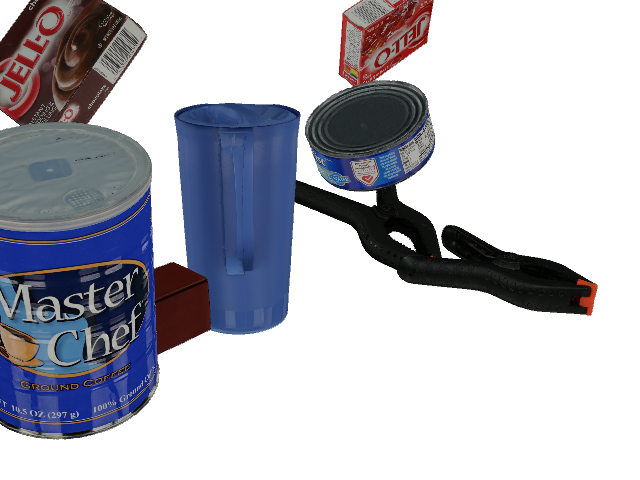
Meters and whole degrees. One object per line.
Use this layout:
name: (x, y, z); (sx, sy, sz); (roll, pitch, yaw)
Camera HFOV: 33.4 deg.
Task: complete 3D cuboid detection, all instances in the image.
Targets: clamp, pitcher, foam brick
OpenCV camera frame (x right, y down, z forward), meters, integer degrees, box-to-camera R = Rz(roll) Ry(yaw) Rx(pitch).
clamp: (0.165, 0.026, 0.966); (0.171, 0.039, 0.120); (15, 29, 15)
pitcher: (-0.089, -0.023, 1.153); (0.145, 0.243, 0.148); (16, 24, 40)
clamp: (0.061, -0.026, 1.259); (0.164, 0.036, 0.210); (-15, 51, -29)
foam brick: (-0.141, 0.060, 0.924); (0.078, 0.051, 0.053); (-23, 31, -35)

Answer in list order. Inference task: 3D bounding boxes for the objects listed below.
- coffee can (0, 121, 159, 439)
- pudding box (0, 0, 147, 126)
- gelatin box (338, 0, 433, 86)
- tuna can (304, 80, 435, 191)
coffee can: (-0.141, 0.021, 0.578); (0.103, 0.140, 0.103); (2, 33, -2)
pudding box: (-0.197, -0.135, 0.802); (0.090, 0.113, 0.039); (35, -3, 26)
gelatin box: (0.057, -0.179, 0.904); (0.089, 0.030, 0.073); (-37, -25, -24)
tuna can: (0.035, -0.072, 0.732); (0.086, 0.033, 0.086); (-12, 39, 10)
